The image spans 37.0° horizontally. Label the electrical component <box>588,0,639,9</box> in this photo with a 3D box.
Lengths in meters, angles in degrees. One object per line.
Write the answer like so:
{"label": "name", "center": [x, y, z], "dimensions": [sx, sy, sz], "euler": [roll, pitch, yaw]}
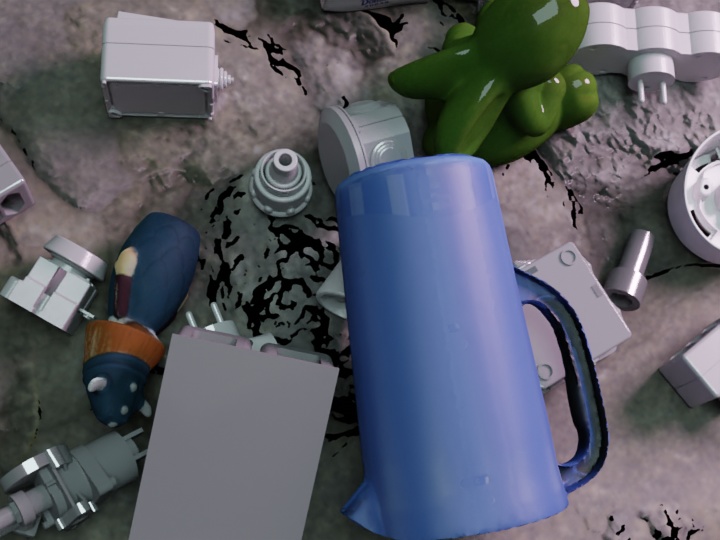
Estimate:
{"label": "electrical component", "center": [0.179, -0.241, 0.878], "dimensions": [0.096, 0.061, 0.061], "euler": [-9, 75, -10]}

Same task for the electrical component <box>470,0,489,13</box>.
{"label": "electrical component", "center": [0.092, -0.250, 0.873], "dimensions": [0.057, 0.058, 0.078], "euler": [7, 73, -9]}

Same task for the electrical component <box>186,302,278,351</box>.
{"label": "electrical component", "center": [-0.098, 0.061, 0.759], "dimensions": [0.077, 0.044, 0.079], "euler": [-21, 77, -13]}

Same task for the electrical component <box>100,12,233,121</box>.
{"label": "electrical component", "center": [-0.143, -0.153, 0.809], "dimensions": [0.096, 0.061, 0.061], "euler": [1, 73, -7]}

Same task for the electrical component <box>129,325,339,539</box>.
{"label": "electrical component", "center": [-0.086, 0.139, 0.699], "dimensions": [0.105, 0.060, 0.186], "euler": [12, 93, -5]}

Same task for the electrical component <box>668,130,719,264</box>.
{"label": "electrical component", "center": [0.292, -0.055, 0.836], "dimensions": [0.099, 0.064, 0.099], "euler": [2, 73, -7]}

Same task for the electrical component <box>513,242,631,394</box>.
{"label": "electrical component", "center": [0.139, 0.038, 0.795], "dimensions": [0.100, 0.048, 0.099], "euler": [-28, 79, -14]}

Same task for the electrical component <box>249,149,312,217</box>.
{"label": "electrical component", "center": [-0.057, -0.070, 0.794], "dimensions": [0.048, 0.062, 0.048], "euler": [2, 73, -7]}

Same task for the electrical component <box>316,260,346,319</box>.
{"label": "electrical component", "center": [0.000, 0.000, 0.793], "dimensions": [0.044, 0.044, 0.065], "euler": [24, 67, 0]}

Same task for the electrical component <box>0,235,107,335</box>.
{"label": "electrical component", "center": [-0.211, 0.009, 0.759], "dimensions": [0.066, 0.048, 0.055], "euler": [29, 79, 2]}

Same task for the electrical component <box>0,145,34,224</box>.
{"label": "electrical component", "center": [-0.292, -0.063, 0.769], "dimensions": [0.083, 0.047, 0.075], "euler": [-34, 81, -16]}

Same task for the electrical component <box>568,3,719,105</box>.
{"label": "electrical component", "center": [0.234, -0.168, 0.868], "dimensions": [0.138, 0.052, 0.073], "euler": [3, 73, -7]}

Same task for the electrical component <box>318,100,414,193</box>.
{"label": "electrical component", "center": [0.004, -0.086, 0.799], "dimensions": [0.051, 0.080, 0.080], "euler": [-17, 76, -18]}

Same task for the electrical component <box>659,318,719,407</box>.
{"label": "electrical component", "center": [0.279, 0.080, 0.802], "dimensions": [0.066, 0.047, 0.076], "euler": [-36, 81, -16]}
